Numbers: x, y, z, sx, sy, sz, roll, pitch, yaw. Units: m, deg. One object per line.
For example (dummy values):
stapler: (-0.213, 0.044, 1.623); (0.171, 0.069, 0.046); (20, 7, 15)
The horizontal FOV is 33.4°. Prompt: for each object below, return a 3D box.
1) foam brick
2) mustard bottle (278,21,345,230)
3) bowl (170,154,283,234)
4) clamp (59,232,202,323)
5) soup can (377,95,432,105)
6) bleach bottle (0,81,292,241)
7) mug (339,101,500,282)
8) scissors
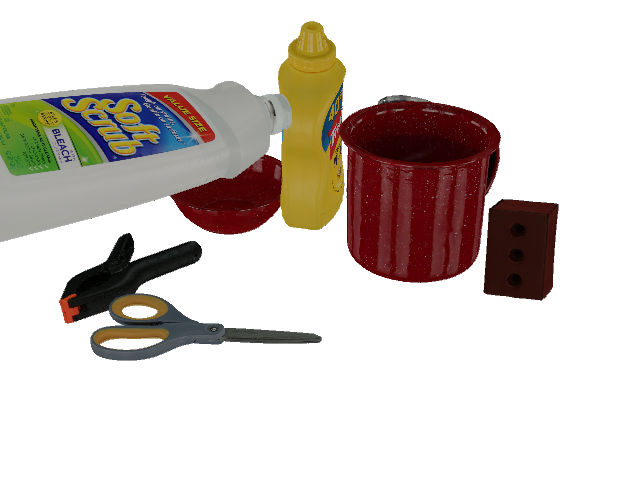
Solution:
foam brick: (0.174, 0.007, 0.922); (0.053, 0.078, 0.051); (6, 15, 21)
mustard bottle: (-0.007, -0.109, 0.956); (0.058, 0.192, 0.096); (9, 43, 10)
bowl: (-0.113, -0.053, 1.325); (0.162, 0.055, 0.162); (0, 31, 0)
clamp: (-0.212, 0.038, 1.174); (0.120, 0.039, 0.171); (-4, 27, 30)
soup can: (0.088, -0.097, 1.149); (0.068, 0.102, 0.068); (6, 29, -3)
bleach bottle: (-0.139, -0.074, 0.770); (0.250, 0.103, 0.068); (-17, -29, -28)
mug: (0.066, -0.032, 0.644); (0.117, 0.081, 0.093); (-25, 39, -38)
scissors: (-0.108, 0.074, 0.970); (0.201, 0.016, 0.096); (-6, 34, -13)
